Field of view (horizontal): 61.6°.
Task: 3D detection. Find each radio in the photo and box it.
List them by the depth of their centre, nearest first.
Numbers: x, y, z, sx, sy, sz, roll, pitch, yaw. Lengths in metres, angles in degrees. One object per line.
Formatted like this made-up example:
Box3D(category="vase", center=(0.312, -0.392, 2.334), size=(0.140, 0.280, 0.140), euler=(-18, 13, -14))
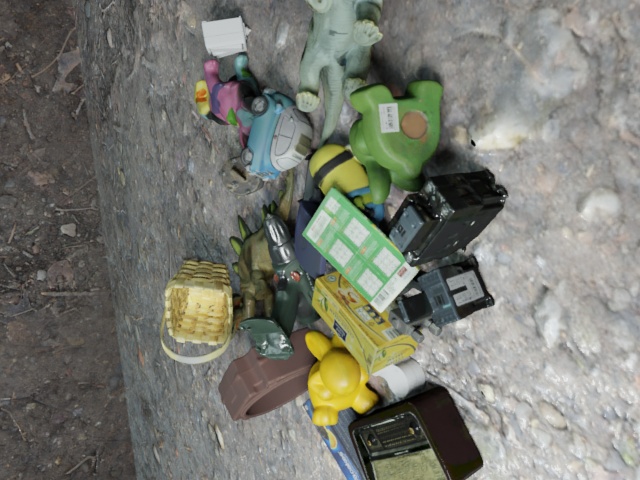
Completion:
Box3D(category="radio", center=(0.140, 0.325, 0.857), size=(0.229, 0.073, 0.131), euler=(-45, 63, 52))

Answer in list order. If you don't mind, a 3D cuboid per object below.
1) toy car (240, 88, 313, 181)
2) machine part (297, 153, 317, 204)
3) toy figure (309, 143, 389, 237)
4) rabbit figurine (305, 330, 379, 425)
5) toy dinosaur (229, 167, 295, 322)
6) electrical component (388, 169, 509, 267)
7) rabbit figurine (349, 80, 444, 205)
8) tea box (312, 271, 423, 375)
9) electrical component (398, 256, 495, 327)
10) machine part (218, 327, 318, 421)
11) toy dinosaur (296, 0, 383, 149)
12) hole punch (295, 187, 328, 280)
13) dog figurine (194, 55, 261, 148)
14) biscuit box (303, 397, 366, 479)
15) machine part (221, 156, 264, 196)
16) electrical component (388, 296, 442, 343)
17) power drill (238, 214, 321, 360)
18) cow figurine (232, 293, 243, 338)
Box3D(category="toy car", center=(-0.068, -0.182, 0.953), size=(0.103, 0.109, 0.161), euler=(14, 86, 29))
Box3D(category="machine part", center=(-0.010, -0.092, 0.984), size=(0.084, 0.039, 0.138), euler=(39, 133, 49))
Box3D(category="toy figure", center=(0.047, -0.073, 0.855), size=(0.082, 0.089, 0.180), euler=(-37, 67, 46))
Box3D(category="rabbit figurine", center=(0.036, 0.227, 0.923), size=(0.173, 0.122, 0.162), euler=(90, 172, -69))
Box3D(category="toy dinosaur", center=(-0.121, 0.034, 1.138), size=(0.471, 0.105, 0.199), euler=(-55, 51, 43))
Box3D(category="electrical component", center=(0.152, -0.025, 0.670), size=(0.058, 0.134, 0.114), euler=(58, 145, 29))
Box3D(category="rabbit figurine", center=(0.101, -0.138, 0.762), size=(0.170, 0.121, 0.159), euler=(-168, 62, -74))
Box3D(category="tea box", center=(0.072, 0.122, 0.869), size=(0.170, 0.098, 0.068), euler=(48, 143, 40))
Box3D(category="electrical component", center=(0.162, 0.071, 0.700), size=(0.048, 0.119, 0.075), euler=(-38, 66, 55))
Box3D(category="machine part", center=(-0.088, 0.271, 1.071), size=(0.087, 0.201, 0.201), euler=(57, 142, 23))
Box3D(category="toy dinosaur", center=(0.036, -0.312, 0.769), size=(0.404, 0.131, 0.192), euler=(119, 169, -60))
Box3D(category="hole punch", center=(-0.002, -0.003, 0.926), size=(0.116, 0.092, 0.142), euler=(26, 127, 31))
Box3D(category="dog figurine", center=(-0.168, -0.260, 1.110), size=(0.219, 0.108, 0.191), euler=(63, 144, 17))
Box3D(category="biscuit box", center=(0.050, 0.370, 0.996), size=(0.203, 0.063, 0.059), euler=(56, 145, 17))
Box3D(category="machine part", center=(-0.151, -0.128, 1.085), size=(0.243, 0.079, 0.079), euler=(-123, 25, -83))
Box3D(category="electrical component", center=(0.135, 0.117, 0.806), size=(0.094, 0.063, 0.021), euler=(42, 134, 45))
Box3D(category="power drill", center=(-0.074, 0.095, 0.972), size=(0.086, 0.207, 0.231), euler=(-13, 124, 21))
Box3D(category="cow figurine", center=(-0.233, 0.203, 1.381), size=(0.195, 0.085, 0.127), euler=(-55, 49, 46))
